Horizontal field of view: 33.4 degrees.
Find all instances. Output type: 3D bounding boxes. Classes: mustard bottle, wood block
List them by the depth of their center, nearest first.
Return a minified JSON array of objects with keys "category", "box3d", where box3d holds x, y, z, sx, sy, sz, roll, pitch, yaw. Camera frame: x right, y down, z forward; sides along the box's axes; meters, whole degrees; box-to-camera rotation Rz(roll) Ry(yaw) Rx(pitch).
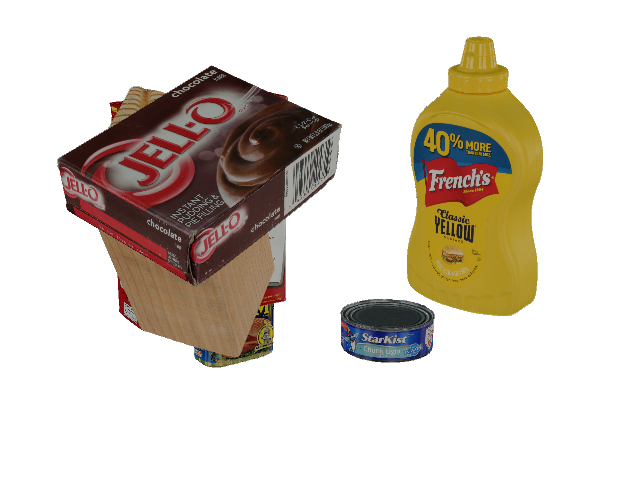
[{"category":"mustard bottle","box3d":[0.109,-0.047,0.754,0.096,0.192,0.058,17,28,38]},{"category":"wood block","box3d":[-0.098,-0.006,0.790,0.090,0.090,0.206,15,-29,13]}]

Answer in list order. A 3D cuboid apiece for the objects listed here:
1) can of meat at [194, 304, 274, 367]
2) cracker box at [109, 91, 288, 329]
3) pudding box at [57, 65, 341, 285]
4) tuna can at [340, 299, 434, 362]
[{"category":"can of meat","box3d":[-0.102,0.097,1.266,0.101,0.084,0.058,-10,18,-37]},{"category":"cracker box","box3d":[-0.117,-0.034,1.043,0.163,0.214,0.072,-11,20,-33]},{"category":"pudding box","box3d":[-0.058,-0.036,0.531,0.090,0.039,0.113,28,46,27]},{"category":"tuna can","box3d":[0.061,0.082,0.975,0.086,0.034,0.086,0,14,0]}]
